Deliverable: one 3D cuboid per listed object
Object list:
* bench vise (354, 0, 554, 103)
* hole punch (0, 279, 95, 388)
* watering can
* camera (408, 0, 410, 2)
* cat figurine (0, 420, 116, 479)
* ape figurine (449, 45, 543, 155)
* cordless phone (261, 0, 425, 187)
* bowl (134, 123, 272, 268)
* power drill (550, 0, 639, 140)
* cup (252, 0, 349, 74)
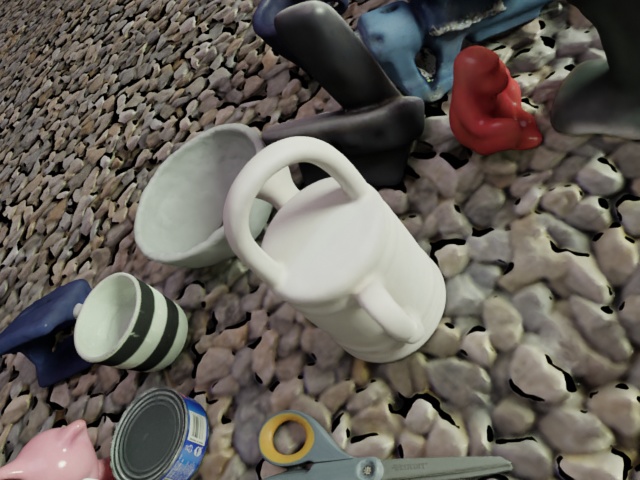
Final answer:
[{"bbox_3d":[0.098,-0.233,0.485,0.207,0.220,0.121,-47,45,-2],"label":"bench vise"},{"bbox_3d":[-0.300,0.094,0.627,0.108,0.091,0.101,-27,48,18],"label":"hole punch"},{"bbox_3d":[0.002,0.003,0.404,0.172,0.195,0.101,18,71,42],"label":"watering can"},{"bbox_3d":[0.152,-0.317,0.592,0.136,0.101,0.143,-7,56,32],"label":"camera"},{"bbox_3d":[-0.227,0.202,0.479,0.127,0.118,0.067,-28,47,16],"label":"cat figurine"},{"bbox_3d":[0.136,-0.118,0.467,0.075,0.092,0.078,7,64,38],"label":"ape figurine"},{"bbox_3d":[-0.002,-0.130,0.508,0.147,0.186,0.094,-7,56,32],"label":"cordless phone"},{"bbox_3d":[-0.106,-0.034,0.592,0.167,0.075,0.167,-18,51,24],"label":"bowl"},{"bbox_3d":[0.183,-0.162,0.382,0.228,0.209,0.076,14,68,41],"label":"power drill"},{"bbox_3d":[-0.005,-0.240,0.653,0.117,0.095,0.092,-1,59,35],"label":"cup"}]
